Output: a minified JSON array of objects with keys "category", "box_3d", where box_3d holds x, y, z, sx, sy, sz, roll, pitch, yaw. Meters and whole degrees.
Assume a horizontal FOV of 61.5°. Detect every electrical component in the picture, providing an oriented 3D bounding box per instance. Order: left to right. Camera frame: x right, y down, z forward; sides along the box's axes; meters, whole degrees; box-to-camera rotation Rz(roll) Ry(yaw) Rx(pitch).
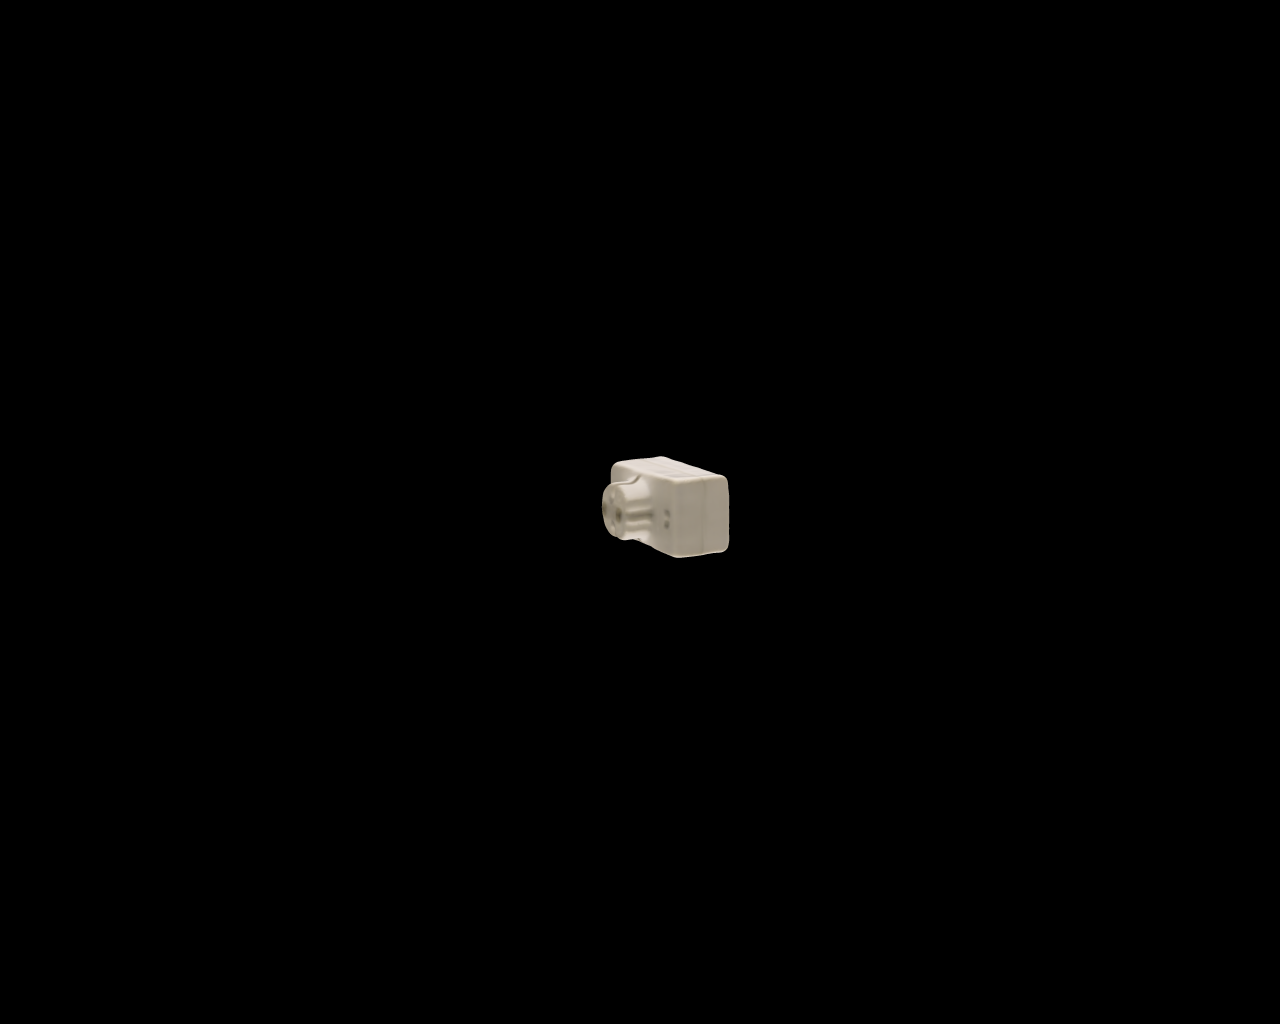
[{"category":"electrical component","box_3d":[0.001,-0.003,0.650,0.076,0.047,0.083,-6,13,-27]}]
